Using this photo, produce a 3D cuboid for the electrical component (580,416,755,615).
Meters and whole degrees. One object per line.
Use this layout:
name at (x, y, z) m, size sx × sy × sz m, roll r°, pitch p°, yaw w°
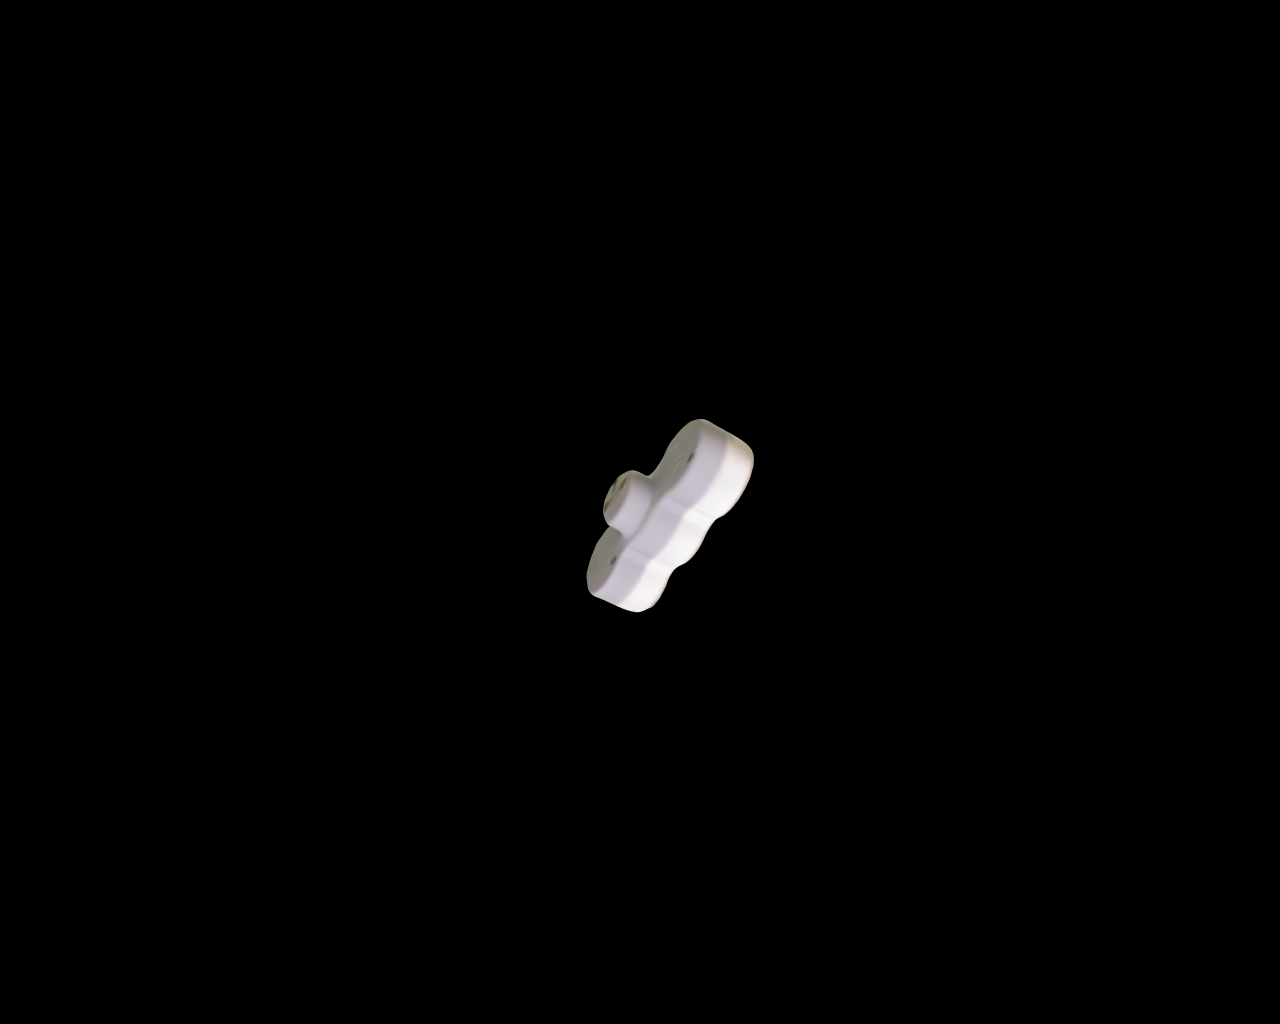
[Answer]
electrical component at (0.001, -0.003, 0.650) m, size 0.074 × 0.138 × 0.052 m, roll 27°, pitch 32°, yaw -18°
